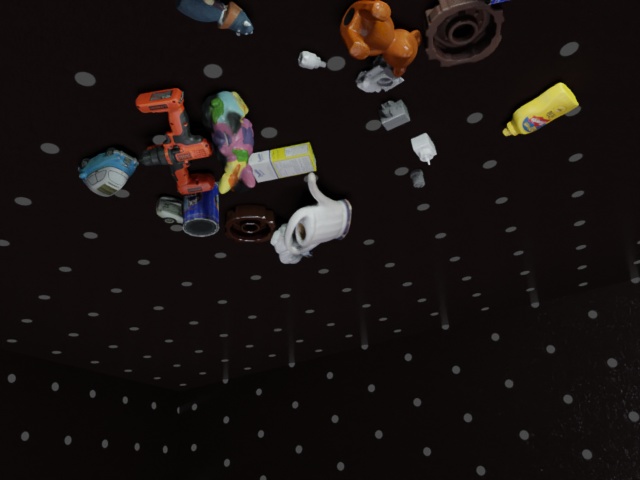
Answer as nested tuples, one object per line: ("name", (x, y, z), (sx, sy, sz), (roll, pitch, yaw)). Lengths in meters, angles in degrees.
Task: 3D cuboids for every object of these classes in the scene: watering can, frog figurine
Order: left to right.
("frog figurine", (-0.117, 0.014, 1.743), (0.123, 0.137, 0.160), (4, 5, 43))
("watering can", (0.005, -0.081, 1.602), (0.226, 0.106, 0.339), (-13, -38, -32))
